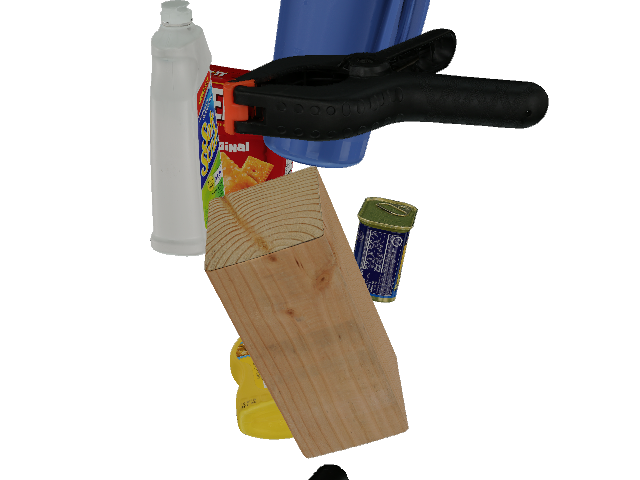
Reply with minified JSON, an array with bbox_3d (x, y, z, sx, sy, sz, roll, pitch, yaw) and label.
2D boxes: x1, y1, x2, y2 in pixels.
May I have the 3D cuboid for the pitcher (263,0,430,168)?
[{"bbox_3d":[0.022,-0.198,1.071,0.145,0.243,0.149,11,19,-2],"label":"pitcher"}]

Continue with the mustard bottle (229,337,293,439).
[{"bbox_3d":[-0.056,0.148,1.232,0.096,0.058,0.191,-5,30,-7],"label":"mustard bottle"}]

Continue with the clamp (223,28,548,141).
[{"bbox_3d":[0.027,-0.088,0.597,0.171,0.039,0.120,-3,23,-12],"label":"clamp"}]

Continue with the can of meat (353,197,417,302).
[{"bbox_3d":[0.063,0.009,1.113,0.057,0.084,0.102,12,17,6],"label":"can of meat"}]

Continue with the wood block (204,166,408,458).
[{"bbox_3d":[-0.008,0.060,0.822,0.090,0.206,0.091,-17,36,10],"label":"wood block"}]

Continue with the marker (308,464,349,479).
[{"bbox_3d":[-0.021,0.130,0.465,0.020,0.020,0.120,0,17,32],"label":"marker"}]

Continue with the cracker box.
[{"bbox_3d":[-0.120,-0.116,1.415,0.164,0.214,0.072,10,23,6],"label":"cracker box"}]

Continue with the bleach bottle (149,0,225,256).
[{"bbox_3d":[-0.142,-0.117,1.095,0.068,0.251,0.102,5,27,13],"label":"bleach bottle"}]
